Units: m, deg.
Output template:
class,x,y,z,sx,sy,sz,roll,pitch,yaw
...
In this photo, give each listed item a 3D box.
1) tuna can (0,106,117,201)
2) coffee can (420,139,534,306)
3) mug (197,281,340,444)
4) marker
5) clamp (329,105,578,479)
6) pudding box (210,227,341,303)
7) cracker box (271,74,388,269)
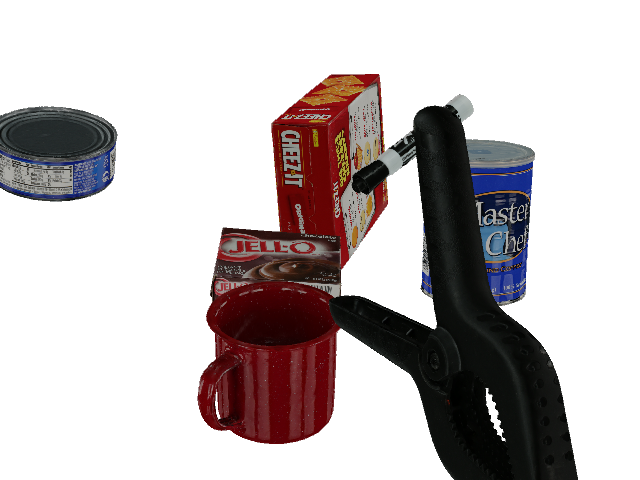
class,x,y,z,sx,sy,sz,roll,pitch,yaw
tuna can,-0.183,-0.060,0.733,0.086,0.034,0.086,6,29,-4
coffee can,0.149,-0.019,1.024,0.103,0.140,0.103,0,16,0
mug,-0.038,0.089,0.723,0.093,0.081,0.117,19,31,32
marker,0.070,-0.073,0.814,0.121,0.020,0.020,-38,17,-22
clamp,0.071,0.047,0.530,0.036,0.165,0.210,-7,44,-26
pudding box,-0.038,0.027,0.956,0.113,0.039,0.090,6,29,-3
cracker box,0.014,-0.081,1.180,0.072,0.164,0.213,2,22,18
